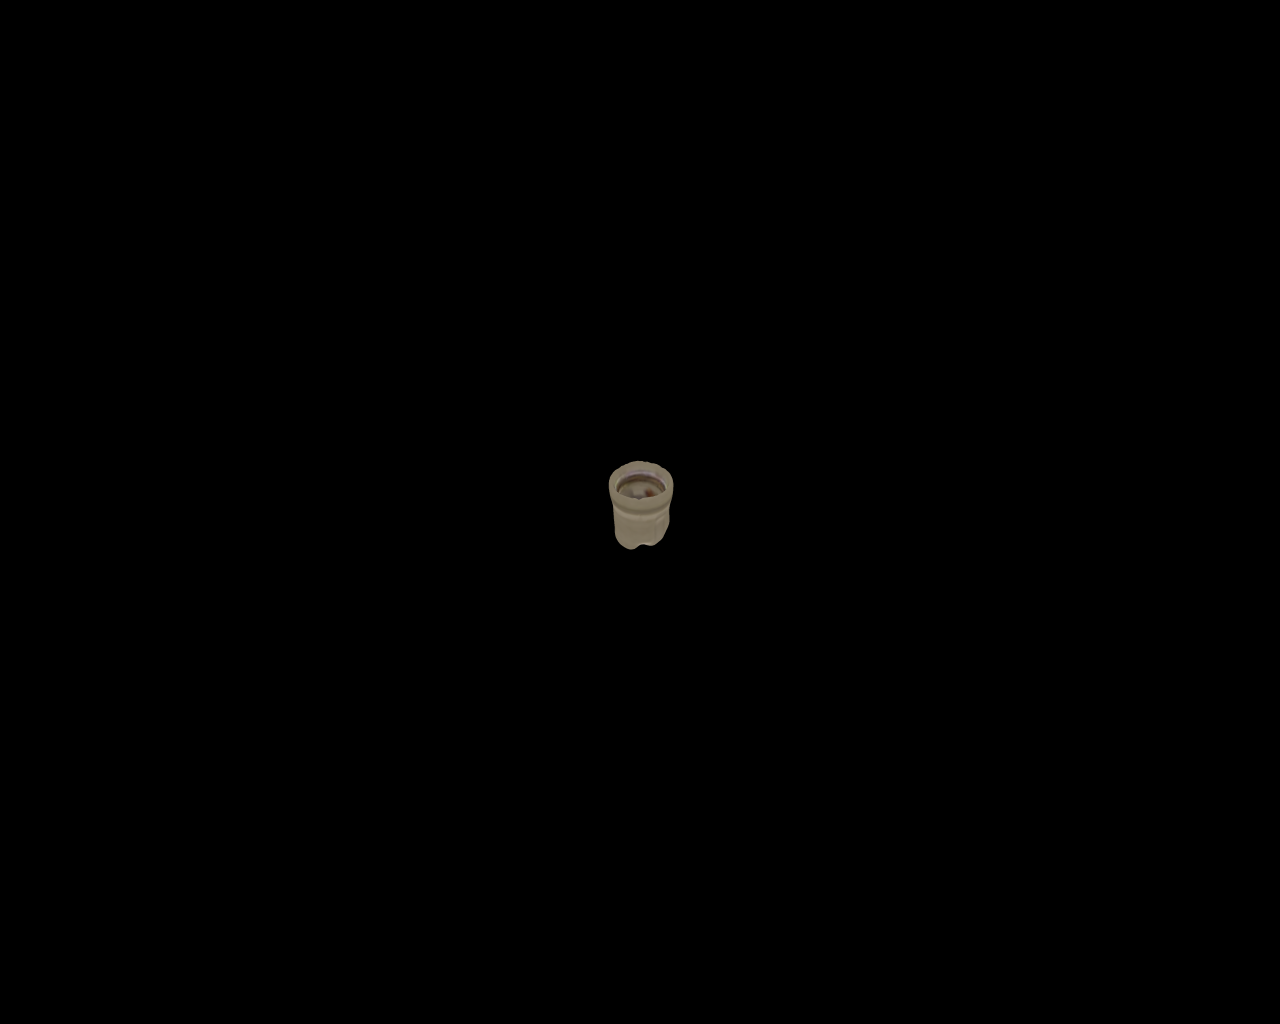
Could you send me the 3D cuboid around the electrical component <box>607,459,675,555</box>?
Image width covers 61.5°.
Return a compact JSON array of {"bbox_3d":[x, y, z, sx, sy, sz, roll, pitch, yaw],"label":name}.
[{"bbox_3d":[0.001,-0.003,0.650,0.040,0.046,0.040,0,40,0],"label":"electrical component"}]
